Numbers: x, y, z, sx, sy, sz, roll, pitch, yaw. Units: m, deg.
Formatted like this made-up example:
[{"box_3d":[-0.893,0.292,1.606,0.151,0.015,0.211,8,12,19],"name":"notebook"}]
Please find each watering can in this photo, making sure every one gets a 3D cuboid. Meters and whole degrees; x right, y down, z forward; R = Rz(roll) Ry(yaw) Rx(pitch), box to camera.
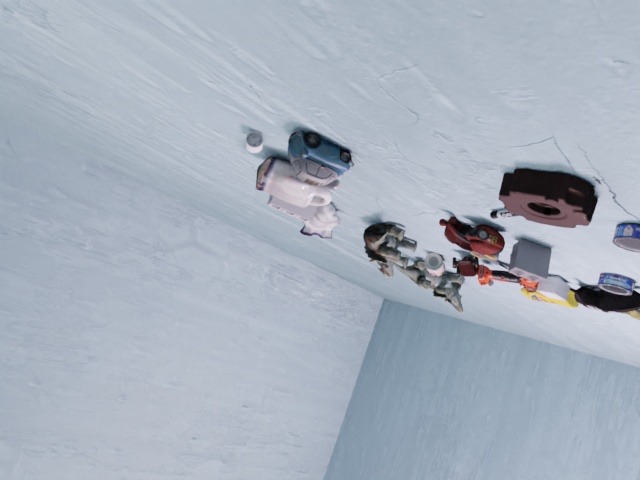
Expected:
[{"box_3d":[-0.064,-0.159,1.407,0.224,0.105,0.345,22,171,-7],"name":"watering can"}]

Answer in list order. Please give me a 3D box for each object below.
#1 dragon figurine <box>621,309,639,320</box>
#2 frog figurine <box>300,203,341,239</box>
[{"box_3d":[1.049,0.245,1.480,0.412,0.121,0.243,20,-172,15],"name":"dragon figurine"},{"box_3d":[0.005,-0.090,1.779,0.138,0.125,0.155,26,135,11],"name":"frog figurine"}]
